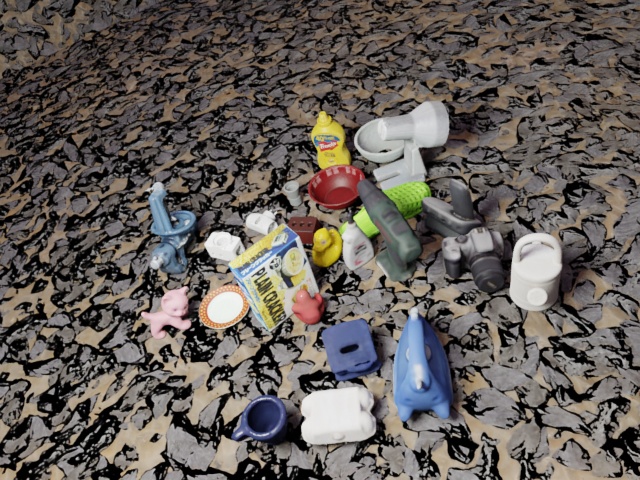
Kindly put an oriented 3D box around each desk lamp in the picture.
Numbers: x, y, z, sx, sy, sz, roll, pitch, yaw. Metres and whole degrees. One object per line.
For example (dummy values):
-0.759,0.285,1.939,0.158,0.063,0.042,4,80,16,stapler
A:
0.239,-0.252,1.522,0.203,0.214,0.117,-21,47,-3,desk lamp

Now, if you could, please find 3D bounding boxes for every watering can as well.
0.455,0.062,1.197,0.101,0.194,0.172,-14,47,3,watering can

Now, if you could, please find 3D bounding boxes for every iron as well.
0.198,0.226,1.159,0.118,0.142,0.258,-7,48,10,iron

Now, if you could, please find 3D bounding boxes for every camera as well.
0.357,0.047,1.301,0.143,0.101,0.136,-10,48,7,camera

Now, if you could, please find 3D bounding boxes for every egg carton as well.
0.037,0.353,1.141,0.150,0.069,0.107,-10,48,7,egg carton

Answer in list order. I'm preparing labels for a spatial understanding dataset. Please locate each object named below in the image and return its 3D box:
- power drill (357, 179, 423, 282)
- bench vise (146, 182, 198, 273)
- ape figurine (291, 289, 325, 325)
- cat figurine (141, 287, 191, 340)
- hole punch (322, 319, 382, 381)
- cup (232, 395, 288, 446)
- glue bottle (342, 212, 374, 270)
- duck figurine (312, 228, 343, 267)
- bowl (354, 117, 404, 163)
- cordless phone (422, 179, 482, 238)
0.161,-0.009,1.332,0.076,0.209,0.229,-28,48,-9,power drill
-0.392,-0.030,1.497,0.121,0.220,0.207,-13,47,5,bench vise
-0.031,0.147,1.327,0.077,0.092,0.076,-13,47,5,ape figurine
-0.366,0.168,1.385,0.128,0.118,0.067,-22,47,-4,cat figurine
0.067,0.234,1.223,0.108,0.091,0.101,-17,47,0,hole punch
-0.112,0.378,1.143,0.118,0.095,0.091,-31,48,-12,cup
0.084,-0.003,1.373,0.078,0.173,0.037,-36,50,-16,glue bottle
0.013,0.005,1.444,0.077,0.086,0.105,14,55,26,duck figurine
0.187,-0.275,1.652,0.167,0.075,0.167,-8,48,9,bowl
0.312,-0.094,1.380,0.094,0.185,0.147,-42,52,-21,cordless phone
